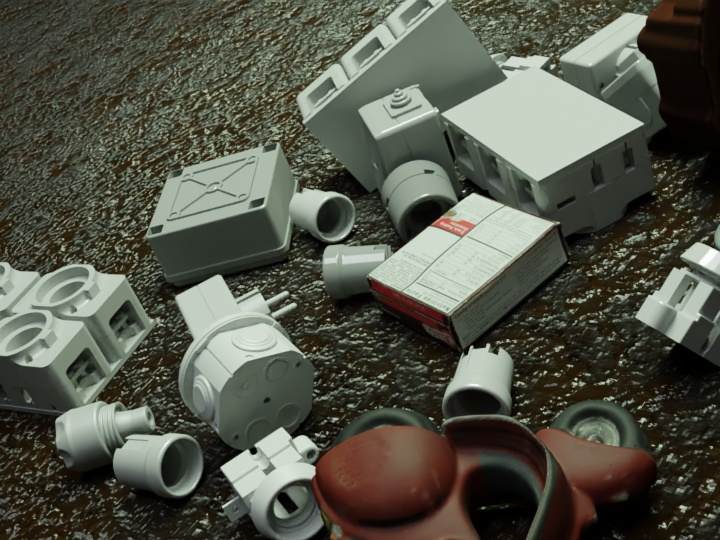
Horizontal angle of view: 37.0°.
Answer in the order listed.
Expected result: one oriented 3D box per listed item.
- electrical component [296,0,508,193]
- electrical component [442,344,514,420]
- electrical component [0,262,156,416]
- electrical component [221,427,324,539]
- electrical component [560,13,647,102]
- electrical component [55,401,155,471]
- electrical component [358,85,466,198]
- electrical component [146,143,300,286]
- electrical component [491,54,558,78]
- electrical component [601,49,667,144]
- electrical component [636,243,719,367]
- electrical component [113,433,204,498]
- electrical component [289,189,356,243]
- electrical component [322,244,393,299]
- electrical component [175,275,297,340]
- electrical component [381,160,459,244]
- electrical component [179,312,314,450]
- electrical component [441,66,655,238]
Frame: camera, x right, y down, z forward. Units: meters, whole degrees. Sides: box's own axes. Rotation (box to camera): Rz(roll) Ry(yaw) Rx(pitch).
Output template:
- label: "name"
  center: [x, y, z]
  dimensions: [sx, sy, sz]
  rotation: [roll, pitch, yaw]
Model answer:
- label: "electrical component"
  center: [0.032, -0.153, 0.901]
  dimensions: [0.150, 0.089, 0.061]
  rotation: [-39, 31, 11]
- label: "electrical component"
  center: [0.073, 0.071, 0.645]
  dimensions: [0.040, 0.040, 0.046]
  rotation: [-8, 29, 21]
- label: "electrical component"
  center: [-0.273, 0.051, 0.856]
  dimensions: [0.186, 0.060, 0.105]
  rotation: [1, 40, 32]
- label: "electrical component"
  center: [-0.047, 0.128, 0.629]
  dimensions: [0.066, 0.048, 0.055]
  rotation: [-32, 27, -15]
- label: "electrical component"
  center: [0.224, -0.168, 0.889]
  dimensions: [0.083, 0.047, 0.076]
  rotation: [-35, 35, -19]
- label: "electrical component"
  center: [-0.171, 0.109, 0.729]
  dimensions: [0.062, 0.043, 0.043]
  rotation: [-18, 33, 5]
- label: "electrical component"
  center: [0.035, -0.098, 0.854]
  dimensions: [0.061, 0.096, 0.061]
  rotation: [-23, 33, -1]
- label: "electrical component"
  center: [-0.113, -0.048, 0.906]
  dimensions: [0.109, 0.056, 0.108]
  rotation: [-14, 34, 13]
- label: "electrical component"
  center: [0.132, -0.162, 0.936]
  dimensions: [0.055, 0.048, 0.066]
  rotation: [18, 50, 35]
- label: "electrical component"
  center: [0.241, -0.150, 0.819]
  dimensions: [0.096, 0.061, 0.061]
  rotation: [-35, -3, -20]
- label: "electrical component"
  center: [0.198, 0.018, 0.621]
  dimensions: [0.055, 0.066, 0.048]
  rotation: [-60, 36, 5]
- label: "electrical component"
  center: [-0.130, 0.124, 0.689]
  dimensions: [0.046, 0.040, 0.040]
  rotation: [-2, 38, 38]
- label: "electrical component"
  center: [-0.032, -0.046, 0.873]
  dimensions: [0.040, 0.040, 0.046]
  rotation: [-36, 31, -20]
- label: "electrical component"
  center: [0.000, 0.000, 0.789]
  dimensions: [0.046, 0.040, 0.040]
  rotation: [-5, 36, 15]
- label: "electrical component"
  center: [-0.082, 0.038, 0.774]
  dimensions: [0.076, 0.047, 0.083]
  rotation: [-27, 33, -8]
- label: "electrical component"
  center: [0.048, -0.048, 0.816]
  dimensions: [0.055, 0.055, 0.047]
  rotation: [-21, 37, 1]
- label: "electrical component"
  center: [-0.071, 0.072, 0.692]
  dimensions: [0.080, 0.080, 0.051]
  rotation: [-34, 40, -17]
- label: "electrical component"
  center: [0.140, -0.088, 0.811]
  dimensions: [0.089, 0.061, 0.150]
  rotation: [-28, 34, -9]
